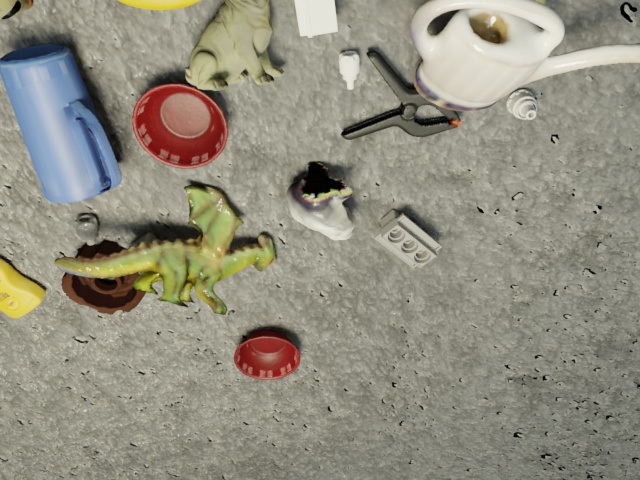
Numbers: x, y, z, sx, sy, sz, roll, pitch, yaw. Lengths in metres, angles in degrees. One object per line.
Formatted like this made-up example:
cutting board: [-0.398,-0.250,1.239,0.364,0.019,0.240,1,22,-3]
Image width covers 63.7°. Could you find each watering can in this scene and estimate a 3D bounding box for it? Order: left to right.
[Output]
watering can: [0.292,-0.274,0.789,0.347,0.105,0.221,12,163,-11]

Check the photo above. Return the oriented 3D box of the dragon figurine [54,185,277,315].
dragon figurine: [-0.264,0.007,1.010,0.407,0.123,0.243,21,87,-30]

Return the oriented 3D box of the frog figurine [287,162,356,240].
frog figurine: [0.003,-0.050,0.997,0.138,0.125,0.155,21,141,23]
